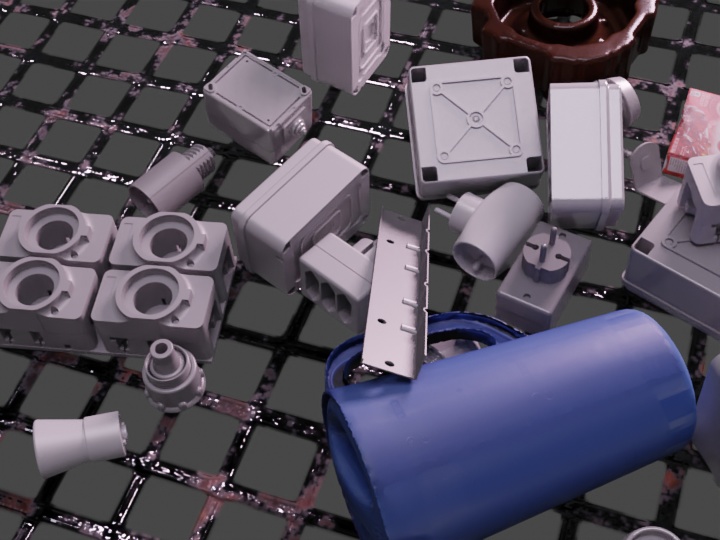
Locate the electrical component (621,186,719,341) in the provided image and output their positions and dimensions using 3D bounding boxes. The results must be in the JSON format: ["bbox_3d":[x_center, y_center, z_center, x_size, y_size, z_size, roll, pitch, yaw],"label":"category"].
[{"bbox_3d":[0.285,-0.010,0.862,0.109,0.056,0.108,32,62,24],"label":"electrical component"}]

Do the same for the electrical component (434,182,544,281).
[{"bbox_3d":[0.101,-0.040,0.904,0.079,0.044,0.077,29,60,23],"label":"electrical component"}]

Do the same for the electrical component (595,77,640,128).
[{"bbox_3d":[0.218,-0.144,0.972,0.055,0.048,0.066,-27,56,-6],"label":"electrical component"}]

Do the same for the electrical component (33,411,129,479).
[{"bbox_3d":[-0.207,0.128,0.804,0.065,0.044,0.044,-10,54,-9],"label":"electrical component"}]

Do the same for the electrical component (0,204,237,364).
[{"bbox_3d":[-0.205,0.009,0.879,0.186,0.060,0.105,4,54,7],"label":"electrical component"}]

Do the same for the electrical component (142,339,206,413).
[{"bbox_3d":[-0.146,0.077,0.824,0.048,0.062,0.048,-2,53,3],"label":"electrical component"}]

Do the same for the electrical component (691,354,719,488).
[{"bbox_3d":[0.283,0.101,0.746,0.078,0.113,0.057,-17,52,-9],"label":"electrical component"}]

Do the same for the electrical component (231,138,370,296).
[{"bbox_3d":[-0.048,-0.046,0.898,0.057,0.078,0.113,34,62,22],"label":"electrical component"}]

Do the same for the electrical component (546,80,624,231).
[{"bbox_3d":[0.187,-0.094,0.897,0.057,0.078,0.113,0,79,7],"label":"electrical component"}]

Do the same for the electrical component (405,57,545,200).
[{"bbox_3d":[0.098,-0.122,0.934,0.109,0.056,0.108,-6,79,0],"label":"electrical component"}]

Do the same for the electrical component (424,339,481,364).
[{"bbox_3d":[0.059,0.070,0.827,0.048,0.048,0.062,37,71,27],"label":"electrical component"}]

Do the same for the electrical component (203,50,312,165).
[{"bbox_3d":[-0.088,-0.143,0.987,0.096,0.061,0.061,33,64,16],"label":"electrical component"}]

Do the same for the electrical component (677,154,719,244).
[{"bbox_3d":[0.298,-0.061,0.826,0.089,0.055,0.050,-7,53,-1],"label":"electrical component"}]

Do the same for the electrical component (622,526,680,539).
[{"bbox_3d":[0.192,0.200,0.714,0.048,0.055,0.066,6,54,8],"label":"electrical component"}]

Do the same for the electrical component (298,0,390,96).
[{"bbox_3d":[-0.014,-0.232,1.011,0.057,0.113,0.078,25,59,17],"label":"electrical component"}]

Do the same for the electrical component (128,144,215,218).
[{"bbox_3d":[-0.160,-0.081,0.953,0.043,0.043,0.081,34,63,25],"label":"electrical component"}]

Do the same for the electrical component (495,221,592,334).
[{"bbox_3d":[0.147,-0.003,0.854,0.047,0.075,0.083,23,59,20],"label":"electrical component"}]

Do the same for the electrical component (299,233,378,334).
[{"bbox_3d":[0.000,0.000,0.879,0.066,0.047,0.077,35,59,25],"label":"electrical component"}]
